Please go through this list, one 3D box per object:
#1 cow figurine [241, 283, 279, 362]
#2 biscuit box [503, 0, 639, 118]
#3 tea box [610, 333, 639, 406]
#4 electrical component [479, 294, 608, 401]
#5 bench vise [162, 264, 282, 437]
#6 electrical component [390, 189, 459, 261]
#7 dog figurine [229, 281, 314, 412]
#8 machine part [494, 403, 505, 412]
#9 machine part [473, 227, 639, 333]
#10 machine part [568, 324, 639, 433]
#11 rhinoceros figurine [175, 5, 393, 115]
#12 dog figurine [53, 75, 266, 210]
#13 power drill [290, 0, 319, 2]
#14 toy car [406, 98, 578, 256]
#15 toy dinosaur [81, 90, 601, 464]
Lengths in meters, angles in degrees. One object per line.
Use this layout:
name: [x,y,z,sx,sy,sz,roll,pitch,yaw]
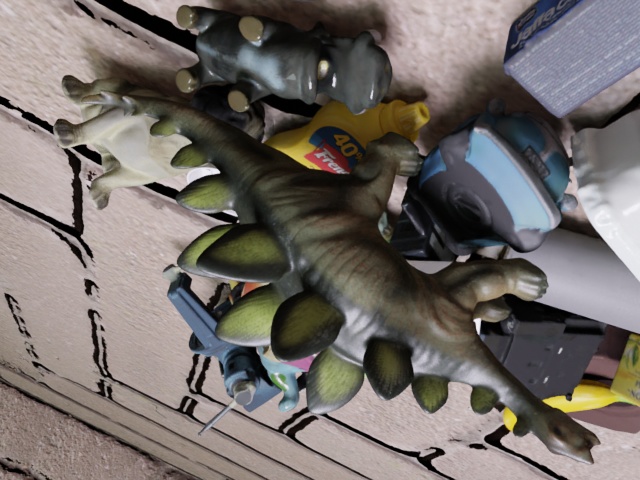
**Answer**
cow figurine: [-0.027,0.060,0.656,0.127,0.085,0.194,19,105,0]
biscuit box: [0.207,-0.160,0.322,0.063,0.059,0.202,36,142,-15]
tea box: [0.388,0.152,0.513,0.170,0.068,0.098,19,-178,-8]
electrical component: [0.216,0.113,0.566,0.134,0.058,0.114,2,118,-9]
bench vise: [-0.156,0.140,0.807,0.129,0.224,0.240,-30,113,12]
electrical component: [0.104,-0.001,0.566,0.048,0.075,0.119,-12,134,39]
dog figurine: [-0.044,0.118,0.783,0.108,0.191,0.219,-27,90,28]
machine part: [0.249,0.189,0.737,0.084,0.039,0.138,16,144,25]
machine part: [0.258,0.036,0.517,0.243,0.079,0.079,17,143,10]
machine part: [0.350,0.168,0.643,0.179,0.056,0.179,18,144,13]
rhinoceros figurine: [-0.034,-0.147,0.446,0.191,0.112,0.073,21,115,29]
dog figurine: [-0.155,-0.128,0.569,0.191,0.172,0.121,-15,141,-3]
power drill: [0.052,-0.241,0.289,0.232,0.086,0.207,2,133,21]
toy car: [0.149,-0.052,0.447,0.109,0.103,0.161,54,166,2]
toy dinosaur: [-0.001,-0.001,0.418,0.472,0.198,0.105,43,148,22]
